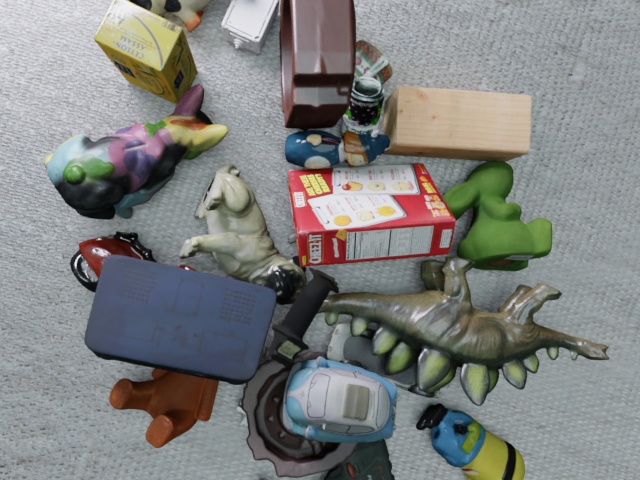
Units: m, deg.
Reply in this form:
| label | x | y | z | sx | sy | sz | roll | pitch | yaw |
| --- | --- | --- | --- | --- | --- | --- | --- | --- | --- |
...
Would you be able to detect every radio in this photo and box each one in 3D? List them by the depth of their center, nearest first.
| label | x | y | z | sx | sy | sz | roll | pitch | yaw |
| --- | --- | --- | --- | --- | --- | --- | --- | --- | --- |
| radio | -0.182 | 0.109 | 0.714 | 0.230 | 0.073 | 0.131 | 12 | 69 | -6 |

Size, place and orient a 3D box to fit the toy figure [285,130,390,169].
| label | x | y | z | sx | sy | sz | roll | pitch | yaw |
| --- | --- | --- | --- | --- | --- | --- | --- | --- | --- |
| toy figure | 0.027 | -0.135 | 0.803 | 0.155 | 0.064 | 0.057 | 2 | 100 | 11 |

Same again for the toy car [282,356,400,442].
| label | x | y | z | sx | sy | sz | roll | pitch | yaw |
| --- | --- | --- | --- | --- | --- | --- | --- | --- | --- |
| toy car | 0.032 | 0.217 | 0.712 | 0.162 | 0.103 | 0.109 | 12 | 72 | -3 |

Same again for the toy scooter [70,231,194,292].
| label | x | y | z | sx | sy | sz | roll | pitch | yaw |
| --- | --- | --- | --- | --- | --- | --- | --- | --- | --- |
| toy scooter | -0.265 | 0.054 | 0.794 | 0.135 | 0.075 | 0.184 | -38 | 96 | -5 |

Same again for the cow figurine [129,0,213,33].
| label | x | y | z | sx | sy | sz | roll | pitch | yaw |
| --- | --- | --- | --- | --- | --- | --- | --- | --- | --- |
| cow figurine | -0.216 | -0.375 | 0.785 | 0.195 | 0.085 | 0.127 | -33 | 122 | 19 |

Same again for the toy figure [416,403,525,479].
| label | x | y | z | sx | sy | sz | roll | pitch | yaw |
| --- | --- | --- | --- | --- | --- | --- | --- | --- | --- |
| toy figure | 0.239 | 0.323 | 0.836 | 0.180 | 0.082 | 0.089 | 43 | 87 | -1 |

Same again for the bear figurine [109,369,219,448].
| label | x | y | z | sx | sy | sz | roll | pitch | yaw |
| --- | --- | --- | --- | --- | --- | --- | --- | --- | --- |
| bear figurine | -0.181 | 0.181 | 0.774 | 0.120 | 0.132 | 0.196 | 36 | 92 | 22 |

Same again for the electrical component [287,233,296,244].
| label | x | y | z | sx | sy | sz | roll | pitch | yaw |
| --- | --- | --- | --- | --- | --- | --- | --- | --- | --- |
| electrical component | -0.002 | -0.003 | 0.847 | 0.094 | 0.021 | 0.063 | -22 | 91 | -6 |

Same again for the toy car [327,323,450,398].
| label | x | y | z | sx | sy | sz | roll | pitch | yaw |
| --- | --- | --- | --- | --- | --- | --- | --- | --- | --- |
| toy car | 0.111 | 0.188 | 0.839 | 0.202 | 0.056 | 0.073 | 19 | 80 | -6 |

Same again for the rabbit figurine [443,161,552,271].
| label | x | y | z | sx | sy | sz | roll | pitch | yaw |
| --- | --- | --- | --- | --- | --- | --- | --- | --- | --- |
| rabbit figurine | 0.262 | -0.042 | 0.847 | 0.159 | 0.121 | 0.170 | -2 | 71 | 0 |

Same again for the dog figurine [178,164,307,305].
| label | x | y | z | sx | sy | sz | roll | pitch | yaw |
| --- | --- | --- | --- | --- | --- | --- | --- | --- | --- |
| dog figurine | -0.094 | -0.006 | 0.811 | 0.190 | 0.121 | 0.172 | 22 | 90 | -19 |

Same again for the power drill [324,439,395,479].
| label | x | y | z | sx | sy | sz | roll | pitch | yaw |
| --- | --- | --- | --- | --- | --- | --- | --- | --- | --- |
| power drill | 0.010 | 0.361 | 0.817 | 0.207 | 0.086 | 0.232 | -21 | 84 | -13 |

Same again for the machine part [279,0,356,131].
| label | x | y | z | sx | sy | sz | roll | pitch | yaw |
| --- | --- | --- | --- | --- | --- | --- | --- | --- | --- |
| machine part | -0.008 | -0.267 | 0.763 | 0.087 | 0.201 | 0.201 | -4 | 89 | -8 |

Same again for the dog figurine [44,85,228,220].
| label | x | y | z | sx | sy | sz | roll | pitch | yaw |
| --- | --- | --- | --- | --- | --- | --- | --- | --- | --- |
| dog figurine | -0.242 | -0.129 | 0.754 | 0.219 | 0.191 | 0.108 | -33 | 86 | 10 |

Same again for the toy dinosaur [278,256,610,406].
| label | x | y | z | sx | sy | sz | roll | pitch | yaw |
| --- | --- | --- | --- | --- | --- | --- | --- | --- | --- |
| toy dinosaur | 0.181 | 0.125 | 0.783 | 0.472 | 0.105 | 0.198 | 14 | 78 | 4 |

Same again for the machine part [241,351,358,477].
| label | x | y | z | sx | sy | sz | roll | pitch | yaw |
| --- | --- | --- | --- | --- | --- | --- | --- | --- | --- |
| machine part | -0.028 | 0.249 | 0.775 | 0.179 | 0.056 | 0.179 | 2 | 72 | -7 |

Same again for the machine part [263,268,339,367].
| label | x | y | z | sx | sy | sz | roll | pitch | yaw |
| --- | --- | --- | --- | --- | --- | --- | --- | --- | --- |
| machine part | -0.024 | 0.107 | 0.733 | 0.039 | 0.084 | 0.139 | 26 | 81 | 34 |

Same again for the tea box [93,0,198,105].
| label | x | y | z | sx | sy | sz | roll | pitch | yaw |
| --- | --- | --- | --- | --- | --- | --- | --- | --- | --- |
| tea box | -0.237 | -0.257 | 0.755 | 0.098 | 0.169 | 0.068 | 25 | 87 | -3 |
